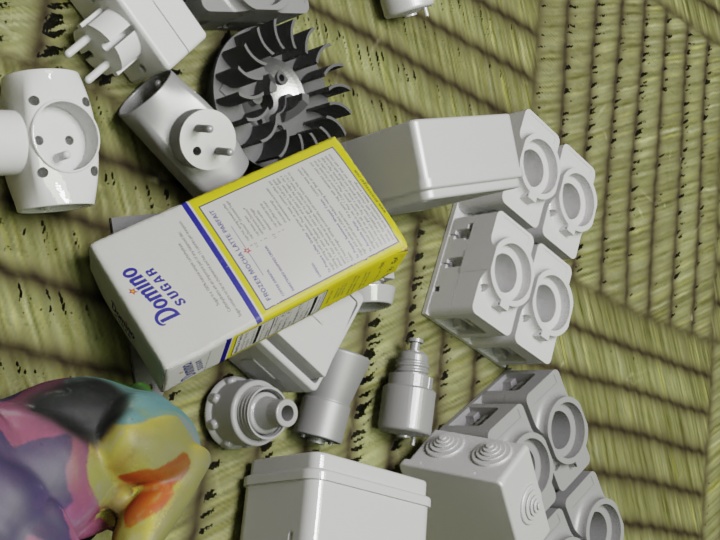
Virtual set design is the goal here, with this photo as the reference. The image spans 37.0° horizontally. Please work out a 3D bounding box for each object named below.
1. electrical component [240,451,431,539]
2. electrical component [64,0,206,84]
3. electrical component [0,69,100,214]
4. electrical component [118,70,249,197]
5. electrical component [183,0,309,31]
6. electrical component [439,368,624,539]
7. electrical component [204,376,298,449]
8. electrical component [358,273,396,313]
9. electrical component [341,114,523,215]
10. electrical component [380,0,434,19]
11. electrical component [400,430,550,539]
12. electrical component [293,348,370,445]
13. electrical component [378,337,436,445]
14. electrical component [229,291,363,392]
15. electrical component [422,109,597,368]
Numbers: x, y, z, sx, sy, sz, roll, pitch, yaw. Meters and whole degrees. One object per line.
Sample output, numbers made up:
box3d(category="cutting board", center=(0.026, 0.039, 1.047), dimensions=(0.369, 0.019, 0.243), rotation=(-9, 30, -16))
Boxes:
box3d(category="electrical component", center=(-0.016, 0.162, 0.716), dimensions=(0.113, 0.078, 0.057), rotation=(24, 62, -39))
box3d(category="electrical component", center=(-0.147, -0.144, 0.654), dimensions=(0.076, 0.047, 0.065), rotation=(-51, 119, -31))
box3d(category="electrical component", center=(-0.192, -0.072, 0.605), dimensions=(0.079, 0.044, 0.077), rotation=(-7, 90, -43))
box3d(category="electrical component", center=(-0.102, -0.081, 0.667), dimensions=(0.043, 0.079, 0.077), rotation=(-49, 118, -15))
box3d(category="electrical component", center=(-0.083, -0.190, 0.713), dimensions=(0.089, 0.056, 0.050), rotation=(-12, 93, -43))
box3d(category="electrical component", center=(0.148, 0.187, 0.881), dimensions=(0.105, 0.060, 0.186), rotation=(-34, 108, -40))
box3d(category="electrical component", center=(-0.066, 0.092, 0.691), dimensions=(0.048, 0.062, 0.048), rotation=(7, 80, -42))
box3d(category="electrical component", center=(0.000, 0.000, 0.776), dimensions=(0.066, 0.048, 0.055), rotation=(6, 73, -43))
box3d(category="electrical component", center=(0.042, -0.074, 0.780), dimensions=(0.109, 0.109, 0.056), rotation=(-11, 90, -43))
box3d(category="electrical component", center=(0.030, -0.231, 0.834), dimensions=(0.040, 0.040, 0.078), rotation=(-25, 102, -42))
box3d(category="electrical component", center=(0.087, 0.170, 0.800), dimensions=(0.048, 0.100, 0.099), rotation=(-42, 124, -42))
box3d(category="electrical component", center=(-0.022, 0.088, 0.748), dimensions=(0.044, 0.044, 0.065), rotation=(26, 73, -38))
box3d(category="electrical component", center=(0.037, 0.090, 0.802), dimensions=(0.040, 0.040, 0.078), rotation=(20, 71, -40))
box3d(category="electrical component", center=(-0.043, 0.028, 0.721), dimensions=(0.061, 0.061, 0.096), rotation=(46, 57, -29))
box3d(category="electrical component", center=(0.131, -0.026, 0.890), dimensions=(0.105, 0.060, 0.186), rotation=(34, 63, -35))
